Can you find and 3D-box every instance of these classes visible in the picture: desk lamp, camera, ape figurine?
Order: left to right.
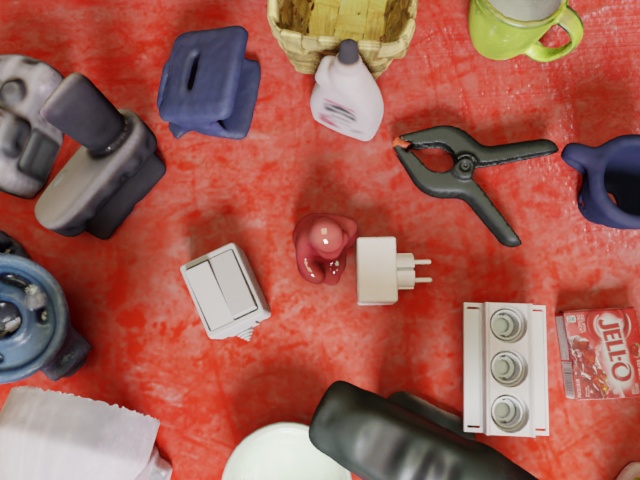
[{"bbox_3d":[-0.357,-0.133,0.608,0.136,0.101,0.143,17,81,5],"label":"camera"},{"bbox_3d":[-0.200,0.222,0.483,0.118,0.213,0.203,10,80,4],"label":"desk lamp"},{"bbox_3d":[0.005,0.002,0.576,0.078,0.092,0.076,-32,80,-4],"label":"ape figurine"}]

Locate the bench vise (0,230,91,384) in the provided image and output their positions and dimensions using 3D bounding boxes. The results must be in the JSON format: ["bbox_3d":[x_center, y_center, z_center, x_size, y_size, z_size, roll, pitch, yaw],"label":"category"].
[{"bbox_3d":[-0.327,0.052,0.514,0.207,0.220,0.121,29,82,7],"label":"bench vise"}]

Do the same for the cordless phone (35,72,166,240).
[{"bbox_3d":[-0.238,-0.081,0.552,0.094,0.185,0.148,34,83,8],"label":"cordless phone"}]

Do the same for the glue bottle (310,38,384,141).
[{"bbox_3d":[0.026,-0.150,0.561,0.078,0.173,0.037,20,81,6],"label":"glue bottle"}]

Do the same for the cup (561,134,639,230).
[{"bbox_3d":[0.286,-0.054,0.574,0.117,0.095,0.092,27,82,7],"label":"cup"}]

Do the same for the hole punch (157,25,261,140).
[{"bbox_3d":[-0.123,-0.168,0.611,0.101,0.091,0.109,9,80,4],"label":"hole punch"}]

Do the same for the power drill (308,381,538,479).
[{"bbox_3d":[0.103,0.187,0.480,0.229,0.208,0.076,24,82,6],"label":"power drill"}]
